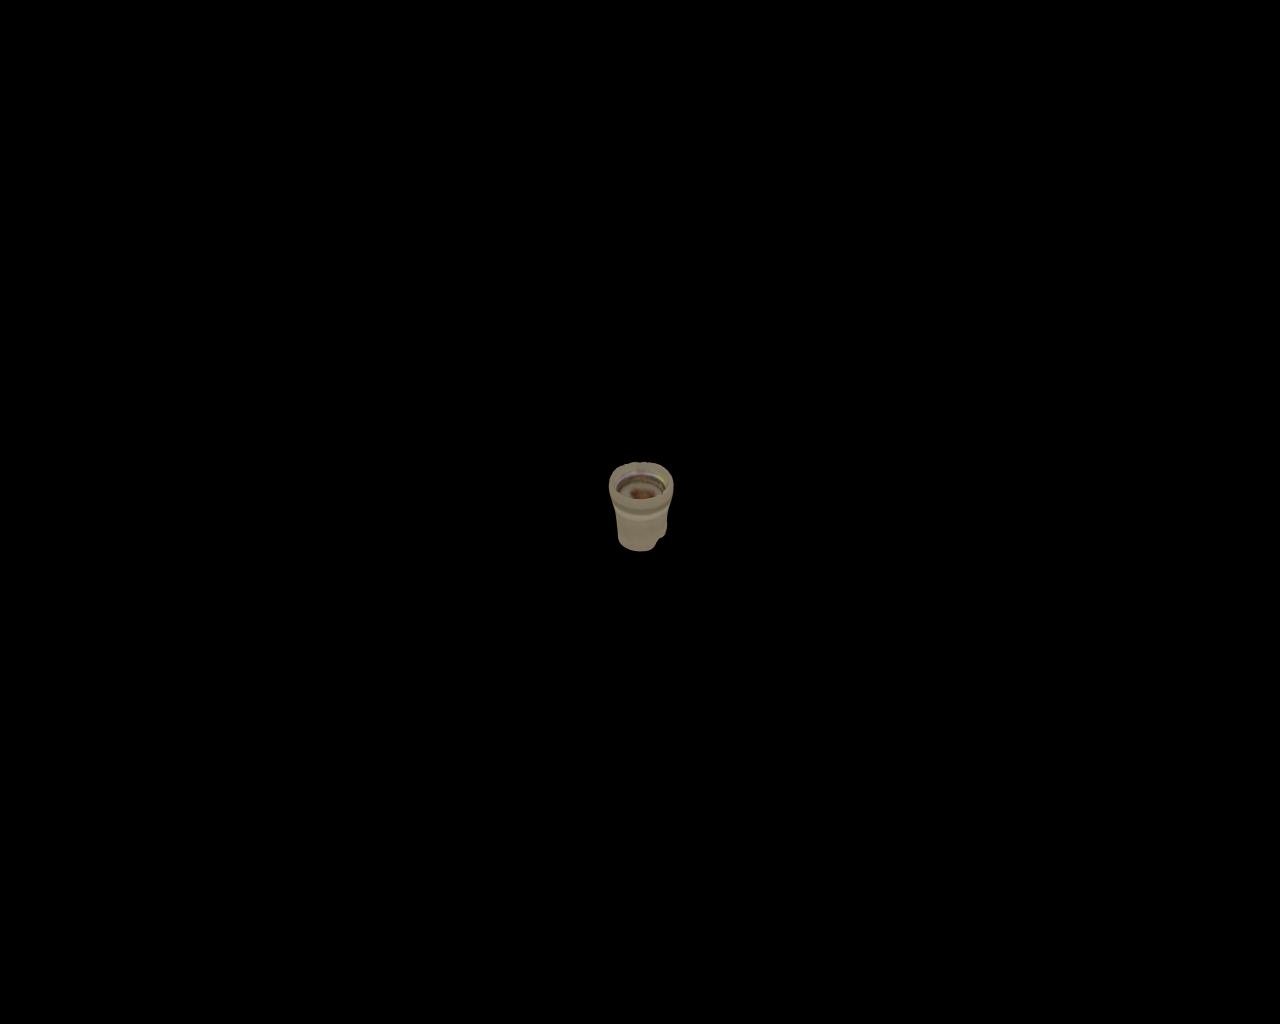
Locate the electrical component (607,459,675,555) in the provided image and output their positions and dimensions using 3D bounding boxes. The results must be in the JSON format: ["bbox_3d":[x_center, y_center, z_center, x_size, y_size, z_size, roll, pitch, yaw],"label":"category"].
[{"bbox_3d":[0.001,-0.003,0.650,0.040,0.046,0.040,0,40,0],"label":"electrical component"}]
